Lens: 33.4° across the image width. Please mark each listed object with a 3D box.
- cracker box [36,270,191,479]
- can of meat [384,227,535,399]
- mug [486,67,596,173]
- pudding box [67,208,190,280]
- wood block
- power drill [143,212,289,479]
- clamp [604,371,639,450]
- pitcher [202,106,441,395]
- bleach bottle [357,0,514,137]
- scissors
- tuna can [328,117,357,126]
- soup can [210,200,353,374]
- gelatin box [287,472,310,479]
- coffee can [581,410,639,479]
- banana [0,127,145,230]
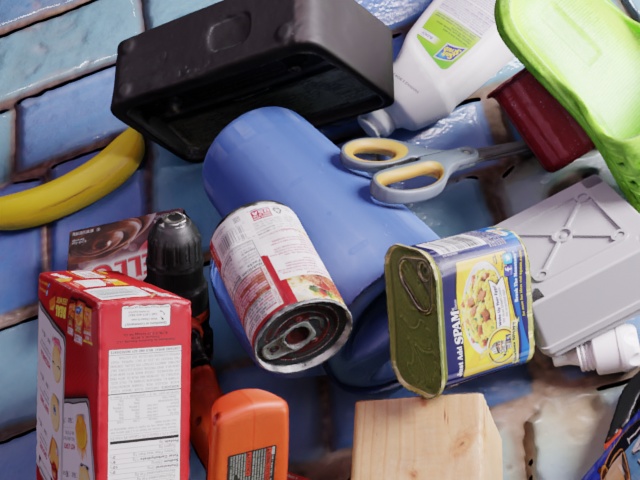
[{"bbox_3d":[-0.145,0.135,0.740,0.164,0.072,0.214,10,100,62],"label":"cracker box"},{"bbox_3d":[0.095,0.046,0.719,0.083,0.102,0.058,-13,15,-29],"label":"can of meat"},{"bbox_3d":[0.199,-0.111,0.859,0.093,0.117,0.081,-35,89,30],"label":"mug"},{"bbox_3d":[-0.167,0.027,0.942,0.113,0.039,0.090,-13,55,13],"label":"pudding box"},{"bbox_3d":[0.070,0.215,0.697,0.090,0.090,0.206,-7,57,17],"label":"wood block"},{"bbox_3d":[-0.082,0.094,0.766,0.057,0.184,0.188,-11,32,-21],"label":"power drill"},{"bbox_3d":[0.256,0.083,0.731,0.171,0.039,0.120,-43,10,4],"label":"clamp"},{"bbox_3d":[-0.006,0.001,0.842,0.145,0.149,0.243,-57,48,17],"label":"pitcher"},{"bbox_3d":[0.127,-0.186,0.955,0.250,0.068,0.103,-43,53,-7],"label":"bleach bottle"},{"bbox_3d":[0.096,-0.071,0.851,0.096,0.016,0.201,29,36,30],"label":"scissors"},{"bbox_3d":[0.016,-0.150,0.991,0.086,0.033,0.086,-10,55,15],"label":"tuna can"},{"bbox_3d":[-0.029,0.030,0.719,0.068,0.068,0.102,-29,49,1],"label":"soup can"},{"bbox_3d":[-0.037,0.212,0.778,0.073,0.030,0.089,13,63,26],"label":"gelatin box"},{"bbox_3d":[0.219,0.150,0.637,0.103,0.102,0.140,50,117,37],"label":"coffee can"},{"bbox_3d":[-0.244,-0.052,1.029,0.198,0.037,0.070,-30,35,-1],"label":"banana"}]
